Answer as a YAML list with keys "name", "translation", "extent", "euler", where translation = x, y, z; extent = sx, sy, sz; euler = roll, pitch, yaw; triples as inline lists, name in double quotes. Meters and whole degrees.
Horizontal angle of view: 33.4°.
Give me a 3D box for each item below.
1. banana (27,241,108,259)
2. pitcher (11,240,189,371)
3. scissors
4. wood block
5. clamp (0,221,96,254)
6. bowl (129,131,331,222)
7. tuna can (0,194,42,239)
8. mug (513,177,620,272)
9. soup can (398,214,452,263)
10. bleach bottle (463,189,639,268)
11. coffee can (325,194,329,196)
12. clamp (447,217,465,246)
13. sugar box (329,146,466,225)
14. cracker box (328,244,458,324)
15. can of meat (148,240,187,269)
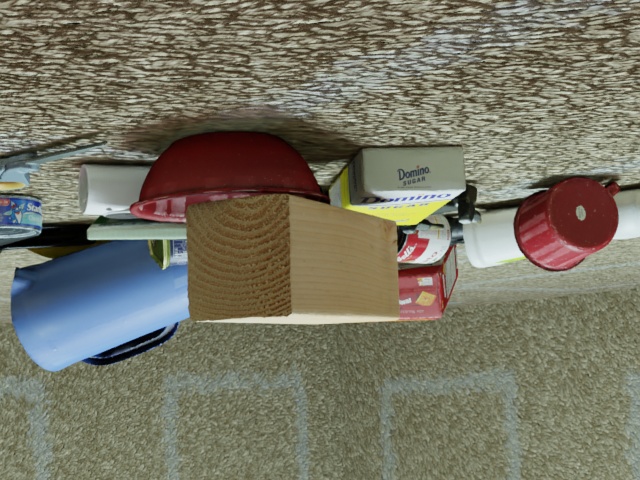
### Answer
- name: "banana"
  translation: [-0.268, 0.004, 1.326]
  extent: [0.197, 0.037, 0.070]
  euler: [-3, 154, -11]
- name: "pitcher"
  translation: [-0.229, 0.066, 1.273]
  extent: [0.243, 0.145, 0.149]
  euler: [-19, 177, 13]
- name: "scissors"
  translation: [-0.236, -0.060, 0.881]
  extent: [0.202, 0.016, 0.096]
  euler: [-6, 174, 22]
- name: "wood block"
  translation: [-0.015, 0.021, 0.867]
  extent: [0.090, 0.091, 0.205]
  euler: [-5, 174, 26]
- name: "clamp"
  translation: [-0.369, -0.001, 1.217]
  extent: [0.210, 0.036, 0.164]
  euler: [-7, 173, 17]
- name: "bowl"
  translation: [-0.073, -0.051, 0.857]
  extent: [0.162, 0.055, 0.162]
  euler: [-3, 173, -1]
- name: "tuna can"
  translation: [-0.323, -0.023, 1.071]
  extent: [0.086, 0.034, 0.086]
  euler: [-3, 173, -1]
- name: "mug"
  translation: [0.272, -0.025, 1.133]
  extent: [0.117, 0.093, 0.081]
  euler: [-32, 176, -16]
- name: "soup can"
  translation: [0.099, -0.007, 1.235]
  extent: [0.069, 0.068, 0.102]
  euler: [-8, 172, 36]
- name: "bleach bottle"
  translation: [0.297, -0.020, 1.226]
  extent: [0.251, 0.068, 0.102]
  euler: [-11, 180, 39]
- name: "coffee can"
  translation: [-0.007, 0.001, 1.117]
  extent: [0.140, 0.103, 0.103]
  euler: [-1, 173, -19]
- name: "clamp"
  translation: [0.153, -0.011, 1.352]
  extent: [0.171, 0.039, 0.120]
  euler: [-9, 177, 10]
- name: "sugar box"
  translation: [0.067, -0.047, 0.992]
  extent: [0.093, 0.048, 0.176]
  euler: [-2, 174, -8]
- name: "cracker box"
  translation: [0.101, 0.055, 1.491]
  extent: [0.164, 0.072, 0.213]
  euler: [-4, -168, 14]
- name: "can of meat"
  translation: [-0.133, -0.007, 1.126]
  extent: [0.083, 0.057, 0.102]
  euler: [-4, -169, -18]
